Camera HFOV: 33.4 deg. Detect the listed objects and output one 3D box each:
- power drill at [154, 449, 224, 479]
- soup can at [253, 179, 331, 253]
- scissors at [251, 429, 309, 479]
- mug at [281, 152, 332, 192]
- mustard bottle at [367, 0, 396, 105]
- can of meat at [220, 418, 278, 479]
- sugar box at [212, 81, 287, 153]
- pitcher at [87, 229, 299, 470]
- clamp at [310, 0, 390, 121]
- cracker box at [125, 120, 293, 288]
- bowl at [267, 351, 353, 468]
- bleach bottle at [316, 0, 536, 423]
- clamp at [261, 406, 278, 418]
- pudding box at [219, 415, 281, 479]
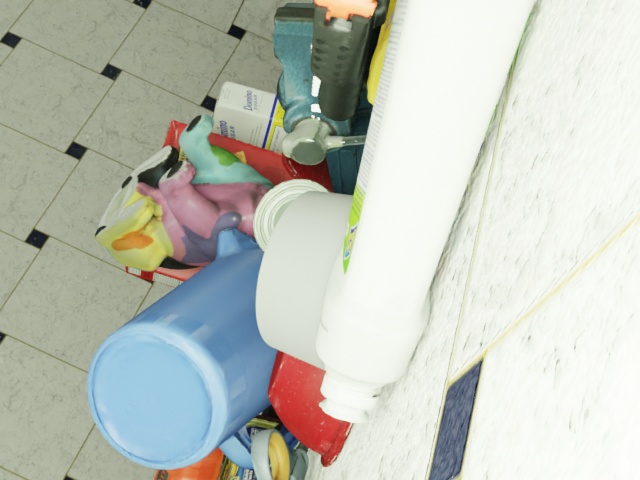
[{"bbox_3d":[-0.087,0.240,0.853,0.188,0.057,0.185,-120,45,-56],"label":"power drill"},{"bbox_3d":[-0.005,0.001,0.818,0.102,0.069,0.068,50,-125,-66],"label":"soup can"},{"bbox_3d":[-0.023,0.151,0.777,0.201,0.016,0.096,-83,-23,-67],"label":"scissors"},{"bbox_3d":[0.021,-0.103,0.994,0.117,0.093,0.081,93,-164,-60],"label":"mug"},{"bbox_3d":[0.078,-0.169,0.708,0.096,0.058,0.191,-56,15,43],"label":"mustard bottle"},{"bbox_3d":[-0.063,0.229,0.972,0.084,0.057,0.102,-83,10,-55],"label":"can of meat"},{"bbox_3d":[-0.036,-0.118,1.219,0.093,0.176,0.048,112,174,-54],"label":"sugar box"},{"bbox_3d":[-0.076,0.097,0.840,0.145,0.149,0.242,-65,-11,18],"label":"pitcher"},{"bbox_3d":[0.018,-0.122,0.561,0.210,0.036,0.165,-73,-5,-68],"label":"clamp"},{"bbox_3d":[-0.081,-0.015,1.134,0.072,0.213,0.164,131,156,-76],"label":"cracker box"},{"bbox_3d":[0.002,0.074,0.751,0.162,0.055,0.162,-164,91,-87],"label":"bowl"},{"bbox_3d":[0.046,-0.029,0.550,0.102,0.068,0.251,-77,2,-79],"label":"bleach bottle"},{"bbox_3d":[-0.029,0.135,1.039,0.171,0.039,0.120,136,142,-79],"label":"clamp"},{"bbox_3d":[-0.090,0.206,1.034,0.039,0.113,0.090,-82,9,-55],"label":"pudding box"}]
